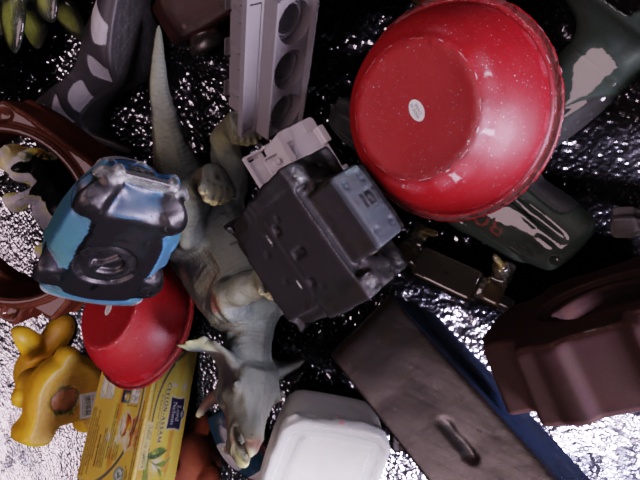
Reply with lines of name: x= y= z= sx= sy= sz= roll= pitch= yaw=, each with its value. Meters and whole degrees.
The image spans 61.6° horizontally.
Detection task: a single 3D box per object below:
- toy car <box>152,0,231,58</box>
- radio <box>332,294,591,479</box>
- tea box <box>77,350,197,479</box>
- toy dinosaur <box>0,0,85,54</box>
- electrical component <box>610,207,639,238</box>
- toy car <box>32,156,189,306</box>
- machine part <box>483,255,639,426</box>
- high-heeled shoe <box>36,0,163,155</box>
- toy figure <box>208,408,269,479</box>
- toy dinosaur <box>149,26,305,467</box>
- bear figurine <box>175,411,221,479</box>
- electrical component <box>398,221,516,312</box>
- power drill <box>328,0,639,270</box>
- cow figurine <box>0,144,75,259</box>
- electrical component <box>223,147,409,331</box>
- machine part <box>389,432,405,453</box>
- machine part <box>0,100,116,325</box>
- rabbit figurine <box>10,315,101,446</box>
toy car: x=-0.074 y=-0.244 z=0.494 sx=0.202 sy=0.053 sz=0.089 roll=-17 pitch=115 yaw=34
radio: x=0.122 y=0.151 z=0.414 sx=0.073 sy=0.131 sz=0.230 roll=-45 pitch=62 yaw=10
tea box: x=-0.217 y=0.204 z=0.647 sx=0.098 sy=0.068 sz=0.169 roll=-3 pitch=69 yaw=31
toy dinosaur: x=-0.375 y=-0.323 z=0.616 sx=0.472 sy=0.105 sz=0.198 roll=18 pitch=116 yaw=29
electrical component: x=0.252 y=-0.014 z=0.367 sx=0.094 sy=0.063 sz=0.021 roll=0 pitch=103 yaw=28
toy car: x=-0.184 y=-0.019 z=0.476 sx=0.161 sy=0.109 sz=0.103 roll=-54 pitch=39 yaw=34
machine part: x=0.197 y=0.057 z=0.360 sx=0.179 sy=0.179 sz=0.056 roll=-27 pitch=87 yaw=32
high-heeled shoe: x=-0.256 y=-0.199 z=0.583 sx=0.145 sy=0.086 sz=0.248 roll=28 pitch=128 yaw=11
toy figure: x=-0.074 y=0.264 z=0.638 sx=0.154 sy=0.058 sz=0.064 roll=55 pitch=160 yaw=3
toy dinosaur: x=-0.108 y=0.009 z=0.553 sx=0.192 sy=0.131 sz=0.405 roll=-31 pitch=79 yaw=38
bear figurine: x=-0.196 y=0.319 z=0.703 sx=0.196 sy=0.131 sz=0.120 roll=-33 pitch=51 yaw=4
electrical component: x=0.116 y=0.024 z=0.452 sx=0.102 sy=0.078 sz=0.045 roll=26 pitch=91 yaw=27
power drill: x=0.133 y=-0.102 z=0.402 sx=0.232 sy=0.086 sz=0.207 roll=43 pitch=116 yaw=14
cow figurine: x=-0.350 y=-0.063 z=0.693 sx=0.098 sy=0.068 sz=0.167 roll=-30 pitch=92 yaw=27
electrical component: x=-0.001 y=-0.001 z=0.414 sx=0.115 sy=0.058 sz=0.134 roll=53 pitch=138 yaw=1
machine part: x=0.127 y=0.181 z=0.511 sx=0.139 sy=0.039 sz=0.084 roll=1 pitch=96 yaw=31
machine part: x=-0.311 y=-0.029 z=0.571 sx=0.201 sy=0.087 sz=0.201 roll=37 pitch=100 yaw=-2
rabbit figurine: x=-0.397 y=0.195 z=0.771 sx=0.173 sy=0.122 sz=0.162 roll=4 pitch=103 yaw=48
